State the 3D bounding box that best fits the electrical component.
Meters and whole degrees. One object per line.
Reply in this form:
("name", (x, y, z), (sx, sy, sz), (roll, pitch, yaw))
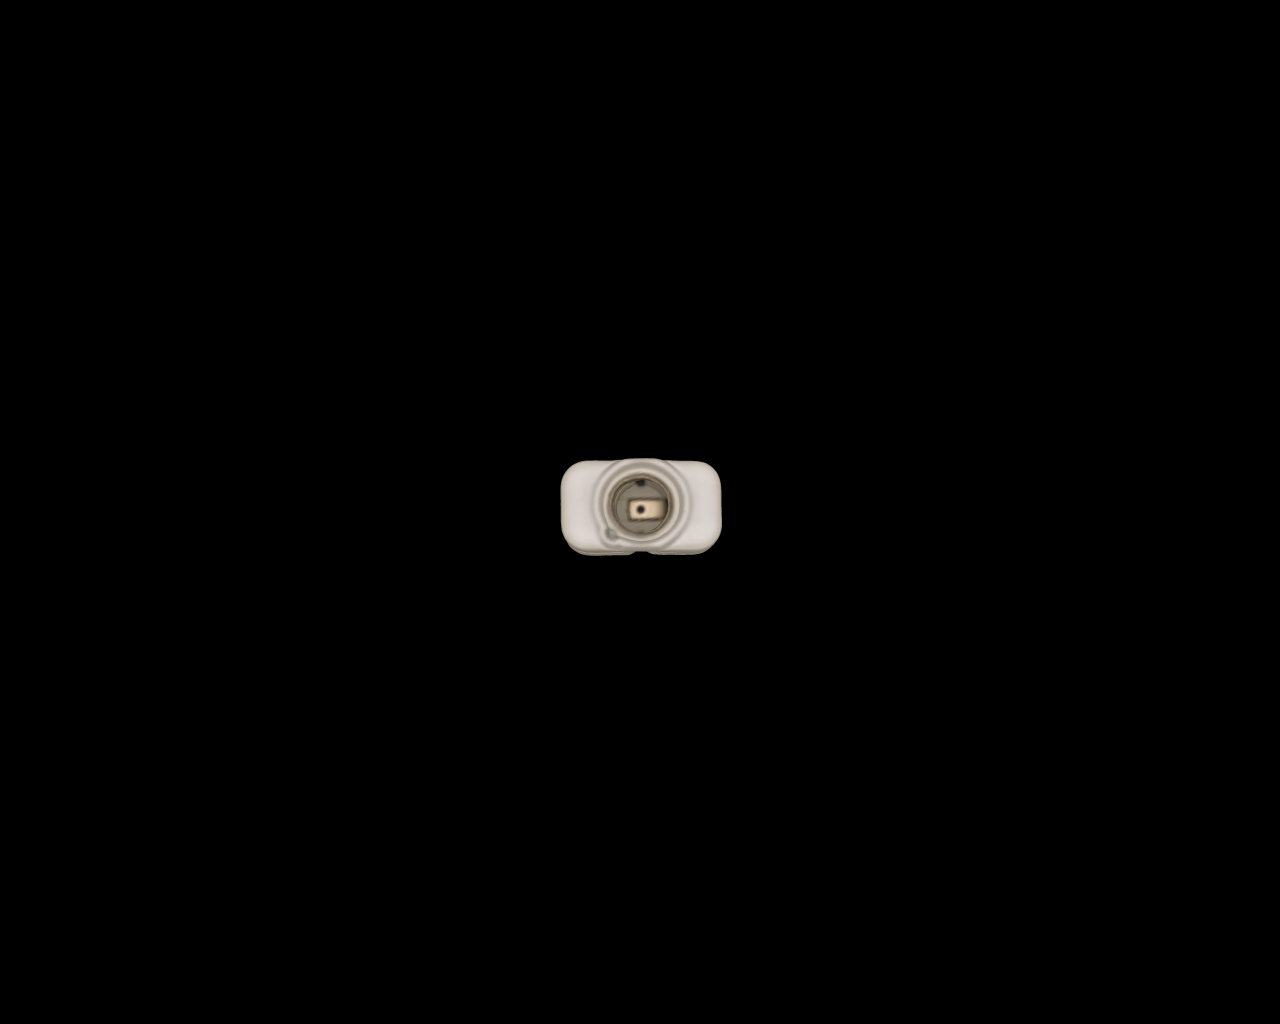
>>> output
("electrical component", (0.001, -0.003, 0.650), (0.095, 0.053, 0.059), (0, -4, 0))
